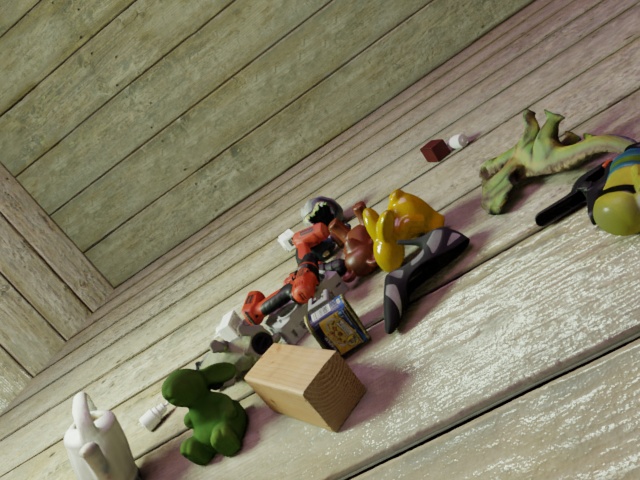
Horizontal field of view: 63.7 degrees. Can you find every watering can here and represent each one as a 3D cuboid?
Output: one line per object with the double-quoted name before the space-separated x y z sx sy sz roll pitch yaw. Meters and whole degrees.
"watering can" -0.418 0.414 0.979 0.105 0.223 0.347 -23 10 -23

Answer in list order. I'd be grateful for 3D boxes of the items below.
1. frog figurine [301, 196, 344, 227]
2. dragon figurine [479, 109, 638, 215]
"frog figurine" 0.005 -0.085 1.685 0.137 0.122 0.160 -4 6 -4
"dragon figurine" 0.431 -0.139 1.043 0.241 0.121 0.416 -51 11 12
